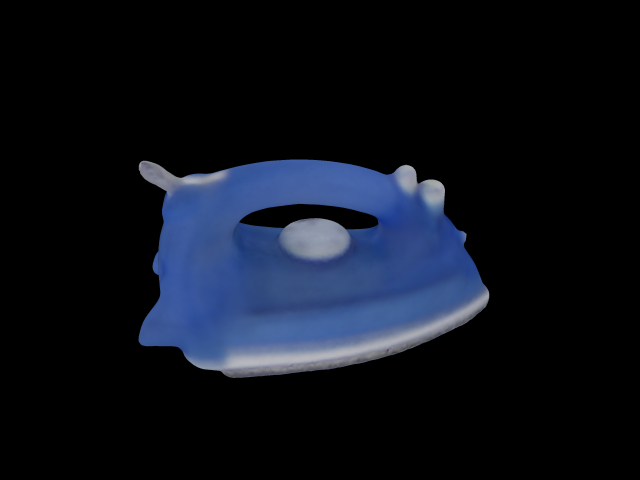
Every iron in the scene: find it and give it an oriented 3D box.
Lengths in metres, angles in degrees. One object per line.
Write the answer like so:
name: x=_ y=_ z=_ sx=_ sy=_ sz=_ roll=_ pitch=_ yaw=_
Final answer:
iron: x=0.004 y=0.001 z=0.400 sx=0.258 sy=0.141 sz=0.118 roll=-5 pitch=35 yaw=-7
